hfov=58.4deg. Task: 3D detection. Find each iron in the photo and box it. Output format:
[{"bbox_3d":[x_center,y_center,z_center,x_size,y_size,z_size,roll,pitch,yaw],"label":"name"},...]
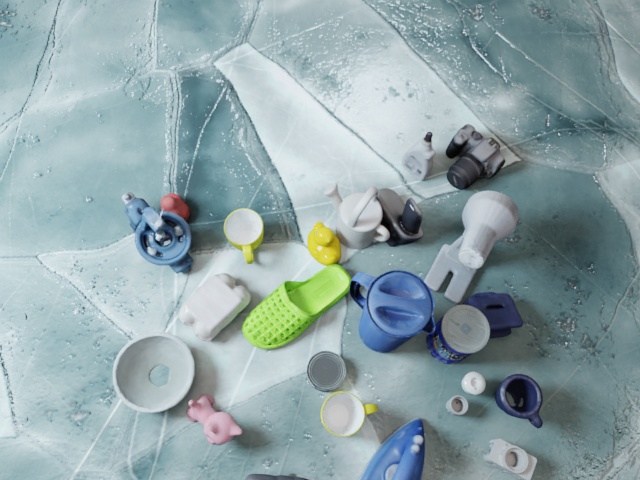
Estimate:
[{"bbox_3d":[0.156,0.464,1.137,0.118,0.141,0.258,28,69,7],"label":"iron"}]

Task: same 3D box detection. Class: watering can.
[{"bbox_3d":[0.085,-0.061,1.309,0.173,0.194,0.101,17,68,3],"label":"watering can"}]

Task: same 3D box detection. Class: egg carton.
[{"bbox_3d":[-0.234,0.146,1.271,0.107,0.069,0.150,41,71,11],"label":"egg carton"}]

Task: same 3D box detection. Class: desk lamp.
[{"bbox_3d":[0.343,0.016,1.288,0.118,0.213,0.203,29,69,7],"label":"desk lamp"}]

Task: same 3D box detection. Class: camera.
[{"bbox_3d":[0.374,-0.204,1.438,0.137,0.101,0.143,-41,77,-17],"label":"camera"}]

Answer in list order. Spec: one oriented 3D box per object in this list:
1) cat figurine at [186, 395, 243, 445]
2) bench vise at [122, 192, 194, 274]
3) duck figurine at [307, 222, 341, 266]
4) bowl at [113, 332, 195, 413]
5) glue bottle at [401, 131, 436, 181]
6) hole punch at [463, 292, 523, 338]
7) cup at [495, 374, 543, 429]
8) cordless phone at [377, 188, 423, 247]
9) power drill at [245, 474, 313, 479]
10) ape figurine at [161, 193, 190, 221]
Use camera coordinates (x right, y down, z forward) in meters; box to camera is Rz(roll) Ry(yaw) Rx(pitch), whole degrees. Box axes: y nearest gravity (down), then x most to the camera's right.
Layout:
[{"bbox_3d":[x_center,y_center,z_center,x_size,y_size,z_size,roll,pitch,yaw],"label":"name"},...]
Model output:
[{"bbox_3d":[-0.217,0.367,1.159,0.127,0.118,0.067,39,71,11],"label":"cat figurine"},{"bbox_3d":[-0.374,-0.028,1.248,0.207,0.220,0.121,29,69,7],"label":"bench vise"},{"bbox_3d":[0.012,0.005,1.336,0.077,0.086,0.104,-24,72,-13],"label":"duck figurine"},{"bbox_3d":[-0.342,0.282,1.206,0.167,0.075,0.167,2,68,-4],"label":"bowl"},{"bbox_3d":[0.248,-0.212,1.393,0.078,0.173,0.037,43,72,13],"label":"glue bottle"},{"bbox_3d":[0.390,0.166,1.299,0.108,0.091,0.101,-5,69,-6],"label":"hole punch"},{"bbox_3d":[0.424,0.350,1.227,0.092,0.095,0.117,-28,73,-14],"label":"cup"},{"bbox_3d":[0.189,-0.075,1.328,0.094,0.185,0.147,-29,73,-14],"label":"cordless phone"},{"bbox_3d":[-0.031,0.487,1.077,0.229,0.208,0.075,14,68,2],"label":"power drill"},{"bbox_3d":[-0.346,-0.076,1.338,0.076,0.092,0.078,24,69,5],"label":"ape figurine"}]
